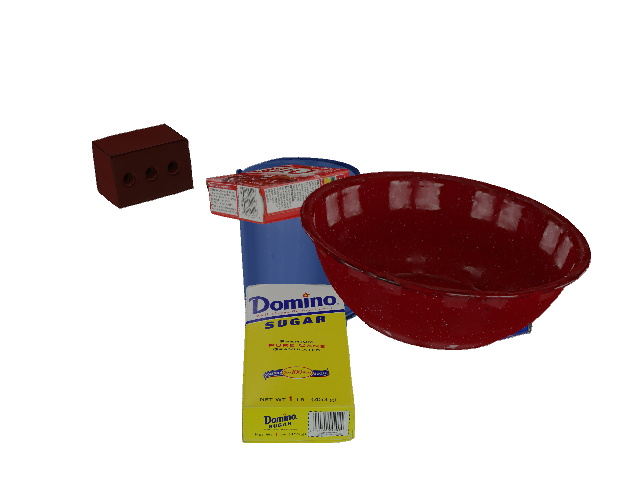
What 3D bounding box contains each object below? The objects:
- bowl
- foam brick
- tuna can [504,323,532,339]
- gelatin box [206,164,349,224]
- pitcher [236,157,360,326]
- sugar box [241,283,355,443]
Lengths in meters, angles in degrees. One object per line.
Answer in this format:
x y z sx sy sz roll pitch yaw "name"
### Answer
0.066 0.016 0.602 0.162 0.055 0.162 6 24 -3 "bowl"
-0.166 -0.070 0.995 0.078 0.053 0.051 -18 31 -25 "foam brick"
0.170 0.051 1.011 0.033 0.086 0.086 -14 1 -2 "tuna can"
-0.031 -0.036 0.771 0.073 0.030 0.089 -12 12 -29 "gelatin box"
-0.017 0.037 1.166 0.145 0.243 0.149 -3 18 -12 "pitcher"
-0.021 0.102 0.932 0.093 0.048 0.176 0 34 -4 "sugar box"
